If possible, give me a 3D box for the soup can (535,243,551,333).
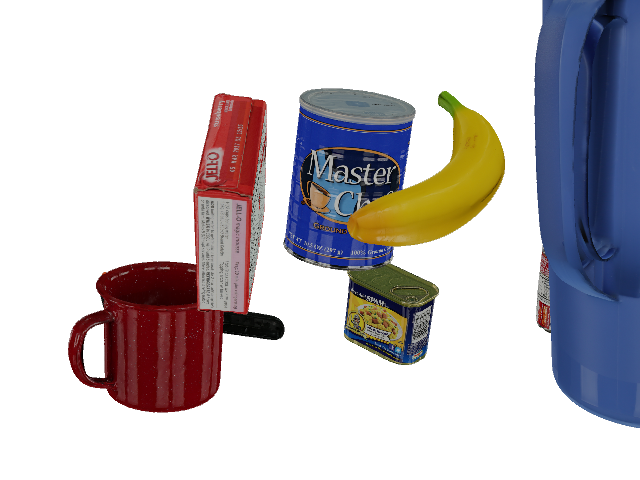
[{"bbox_3d":[0.255,0.039,1.074,0.068,0.102,0.068,1,18,-1],"label":"soup can"}]

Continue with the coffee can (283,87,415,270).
[{"bbox_3d":[0.025,-0.057,0.959,0.103,0.140,0.103,6,20,-2],"label":"coffee can"}]

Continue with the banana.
[{"bbox_3d":[0.081,-0.040,0.708,0.070,0.037,0.197,19,35,14],"label":"banana"}]

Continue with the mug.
[{"bbox_3d":[-0.119,0.070,0.741,0.117,0.081,0.093,-12,23,-39],"label":"mug"}]

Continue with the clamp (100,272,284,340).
[{"bbox_3d":[-0.165,0.081,1.121,0.210,0.036,0.164,19,20,28],"label":"clamp"}]

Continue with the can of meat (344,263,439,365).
[{"bbox_3d":[0.075,0.079,1.175,0.102,0.084,0.057,25,33,33],"label":"can of meat"}]

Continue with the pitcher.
[{"bbox_3d":[0.166,-0.029,0.529,0.149,0.243,0.145,-3,21,0],"label":"pitcher"}]

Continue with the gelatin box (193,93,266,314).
[{"bbox_3d":[-0.046,-0.018,0.546,0.030,0.073,0.089,5,-44,1],"label":"gelatin box"}]
